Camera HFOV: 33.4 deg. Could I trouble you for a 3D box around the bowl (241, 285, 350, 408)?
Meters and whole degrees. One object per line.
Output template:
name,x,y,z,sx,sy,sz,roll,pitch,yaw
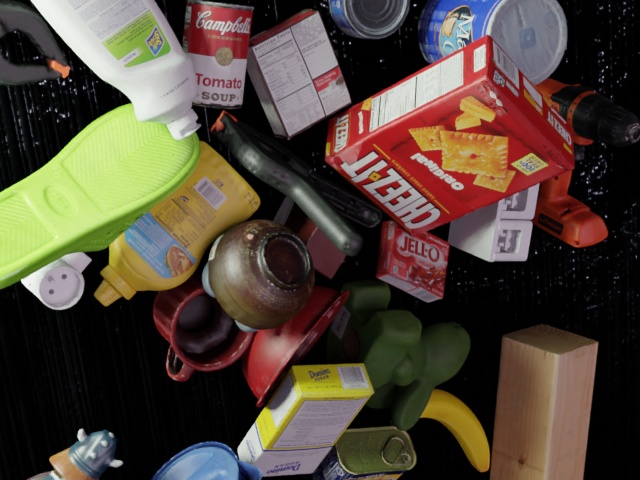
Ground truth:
bowl,-0.037,0.103,1.165,0.055,0.162,0.162,38,84,7

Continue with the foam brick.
foam brick,-0.008,0.001,1.172,0.051,0.078,0.053,35,86,-29

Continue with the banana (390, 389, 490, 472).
banana,0.161,0.231,1.342,0.197,0.037,0.069,32,86,-36

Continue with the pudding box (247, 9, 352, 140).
pudding box,-0.026,-0.177,1.137,0.090,0.039,0.113,-31,114,-17

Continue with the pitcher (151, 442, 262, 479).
pitcher,-0.096,0.354,1.204,0.145,0.149,0.242,-51,124,-24

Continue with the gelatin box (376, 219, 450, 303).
gelatin box,0.109,0.023,1.248,0.089,0.030,0.073,26,61,-31

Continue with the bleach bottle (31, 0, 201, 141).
bleach bottle,-0.199,-0.200,1.004,0.102,0.068,0.250,-38,109,-15

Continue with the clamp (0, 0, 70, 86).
clamp,-0.308,-0.203,0.984,0.171,0.039,0.120,15,103,-34

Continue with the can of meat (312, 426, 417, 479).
can of meat,0.050,0.267,1.265,0.101,0.057,0.084,1,143,-27

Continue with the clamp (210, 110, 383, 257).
clamp,-0.025,-0.060,1.107,0.210,0.164,0.036,35,105,-5

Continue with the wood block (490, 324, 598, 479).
wood block,0.284,0.223,1.366,0.090,0.091,0.206,-10,109,-41

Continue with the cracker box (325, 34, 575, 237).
cracker box,0.137,-0.102,1.141,0.164,0.214,0.072,39,42,-33

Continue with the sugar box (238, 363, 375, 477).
sugar box,-0.019,0.202,1.188,0.093,0.048,0.176,3,142,-29

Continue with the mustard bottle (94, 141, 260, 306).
mustard bottle,-0.159,-0.005,1.100,0.191,0.058,0.096,-46,100,-9

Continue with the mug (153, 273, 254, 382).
mug,-0.132,0.093,1.130,0.093,0.082,0.117,20,93,-30

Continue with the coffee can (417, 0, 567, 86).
coffee can,0.187,-0.227,1.173,0.102,0.140,0.103,-7,107,-26

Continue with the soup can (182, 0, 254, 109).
soup can,-0.106,-0.188,1.075,0.068,0.069,0.102,1,104,-28

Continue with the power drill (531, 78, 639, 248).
power drill,0.304,-0.090,1.258,0.057,0.185,0.188,-17,120,-22

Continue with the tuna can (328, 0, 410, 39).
tuna can,0.054,-0.261,1.157,0.086,0.034,0.086,-8,107,-26

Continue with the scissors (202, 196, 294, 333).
scissors,-0.070,-0.001,1.118,0.096,0.016,0.201,27,56,-30
